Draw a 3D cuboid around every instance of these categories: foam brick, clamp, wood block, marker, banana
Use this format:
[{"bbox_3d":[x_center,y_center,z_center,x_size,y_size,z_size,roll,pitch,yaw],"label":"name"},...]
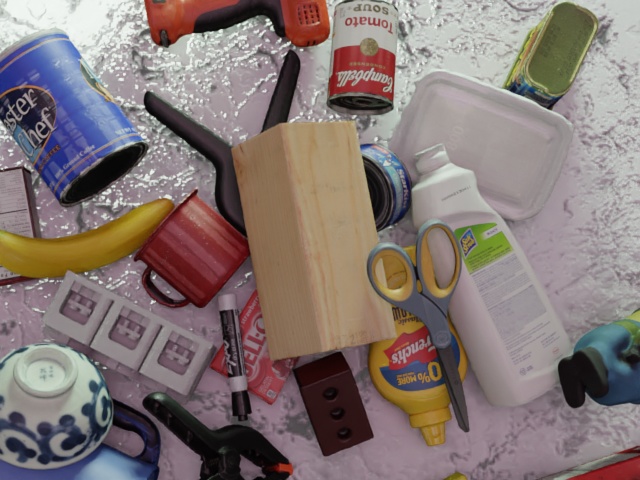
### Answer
[{"bbox_3d":[0.012,0.156,1.015,0.053,0.051,0.078,-21,108,-5],"label":"foam brick"},{"bbox_3d":[-0.060,-0.084,1.066,0.164,0.036,0.210,-26,87,-13],"label":"clamp"},{"bbox_3d":[-0.006,0.001,0.994,0.090,0.091,0.206,-7,83,-36],"label":"wood block"},{"bbox_3d":[-0.081,0.112,1.015,0.020,0.020,0.121,-8,83,-4],"label":"marker"},{"bbox_3d":[-0.097,0.197,0.977,0.039,0.171,0.120,-14,77,40],"label":"clamp"},{"bbox_3d":[-0.230,0.001,1.019,0.197,0.070,0.037,-8,39,-35],"label":"banana"}]

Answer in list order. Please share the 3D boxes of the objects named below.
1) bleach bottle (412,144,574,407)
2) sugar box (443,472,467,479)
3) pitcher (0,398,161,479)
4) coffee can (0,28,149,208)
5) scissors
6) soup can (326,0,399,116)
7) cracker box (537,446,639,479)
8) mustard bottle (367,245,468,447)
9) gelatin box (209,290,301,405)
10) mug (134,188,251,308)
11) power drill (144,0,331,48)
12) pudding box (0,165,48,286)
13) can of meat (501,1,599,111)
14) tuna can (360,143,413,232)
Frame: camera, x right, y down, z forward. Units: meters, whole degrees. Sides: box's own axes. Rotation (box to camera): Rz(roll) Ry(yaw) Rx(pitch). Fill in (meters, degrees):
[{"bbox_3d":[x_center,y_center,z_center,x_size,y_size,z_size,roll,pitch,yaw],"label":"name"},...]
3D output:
[{"bbox_3d":[0.157,0.026,1.014,0.102,0.068,0.251,-26,95,-31],"label":"bleach bottle"},{"bbox_3d":[0.137,0.322,1.014,0.093,0.048,0.176,-28,83,-7],"label":"sugar box"},{"bbox_3d":[-0.273,0.207,0.976,0.243,0.149,0.145,27,106,4],"label":"pitcher"},{"bbox_3d":[-0.247,-0.117,1.028,0.102,0.103,0.140,-36,85,-7],"label":"coffee can"},{"bbox_3d":[0.090,0.082,0.971,0.096,0.016,0.202,-2,100,-7],"label":"scissors"},{"bbox_3d":[0.044,-0.183,1.070,0.068,0.068,0.102,5,80,-2],"label":"soup can"},{"bbox_3d":[0.251,0.296,0.984,0.213,0.072,0.164,-12,81,-20],"label":"cracker box"},{"bbox_3d":[0.091,0.104,1.036,0.096,0.058,0.191,-12,83,-4],"label":"mustard bottle"},{"bbox_3d":[-0.055,0.105,1.043,0.073,0.030,0.089,31,81,2],"label":"gelatin box"},{"bbox_3d":[-0.126,0.019,1.029,0.081,0.093,0.117,41,112,-2],"label":"mug"},{"bbox_3d":[-0.090,-0.277,1.082,0.187,0.057,0.184,-10,83,-4],"label":"power drill"},{"bbox_3d":[-0.321,-0.010,1.042,0.090,0.039,0.113,-10,85,-7],"label":"pudding box"},{"bbox_3d":[0.231,-0.180,1.071,0.057,0.084,0.102,26,82,0],"label":"can of meat"},{"bbox_3d":[0.046,-0.049,1.042,0.033,0.086,0.086,-27,82,-48],"label":"tuna can"}]
